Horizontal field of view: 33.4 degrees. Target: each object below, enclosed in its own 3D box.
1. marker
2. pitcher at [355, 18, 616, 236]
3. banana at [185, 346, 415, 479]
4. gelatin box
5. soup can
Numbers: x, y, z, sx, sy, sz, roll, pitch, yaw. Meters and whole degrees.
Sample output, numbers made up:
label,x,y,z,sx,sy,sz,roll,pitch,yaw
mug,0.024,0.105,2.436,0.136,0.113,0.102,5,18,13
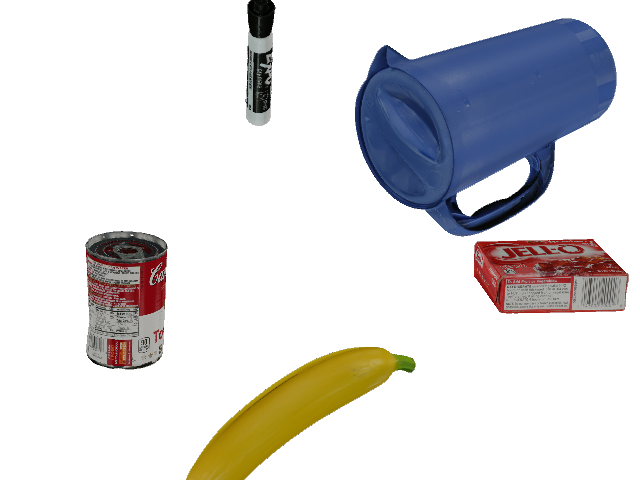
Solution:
label,x,y,z,sx,sy,sz,roll,pitch,yaw
marker,-0.043,-0.127,0.763,0.020,0.020,0.121,0,-33,-4
pitcher,0.166,-0.119,1.005,0.242,0.149,0.145,-23,45,-30
banana,-0.022,0.126,0.734,0.198,0.069,0.037,-32,42,-2
gelatin box,0.156,0.023,0.735,0.089,0.030,0.073,-1,18,-4
soup can,-0.167,0.051,0.913,0.068,0.102,0.068,4,19,-2
